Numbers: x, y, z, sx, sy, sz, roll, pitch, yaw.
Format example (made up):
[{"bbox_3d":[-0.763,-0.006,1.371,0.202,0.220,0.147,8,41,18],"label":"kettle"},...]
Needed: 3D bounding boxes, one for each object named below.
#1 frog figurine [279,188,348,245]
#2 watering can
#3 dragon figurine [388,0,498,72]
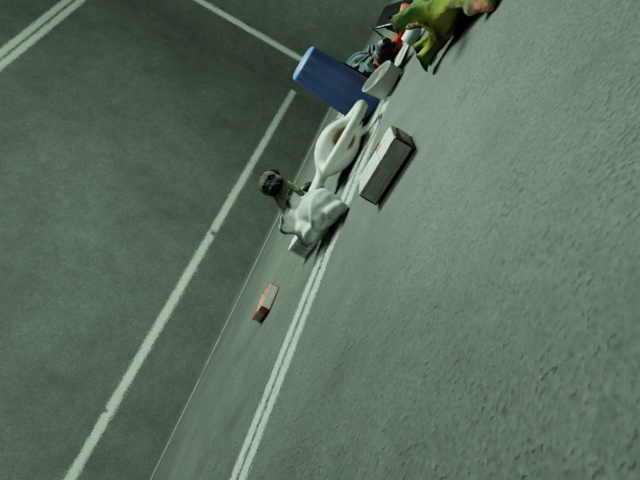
[{"bbox_3d":[0.003,-0.056,1.107,0.159,0.120,0.140,-6,36,36],"label":"frog figurine"},{"bbox_3d":[0.024,-0.205,1.337,0.346,0.104,0.226,-61,7,6],"label":"watering can"},{"bbox_3d":[0.245,-0.442,0.932,0.240,0.121,0.419,-38,21,26],"label":"dragon figurine"}]
